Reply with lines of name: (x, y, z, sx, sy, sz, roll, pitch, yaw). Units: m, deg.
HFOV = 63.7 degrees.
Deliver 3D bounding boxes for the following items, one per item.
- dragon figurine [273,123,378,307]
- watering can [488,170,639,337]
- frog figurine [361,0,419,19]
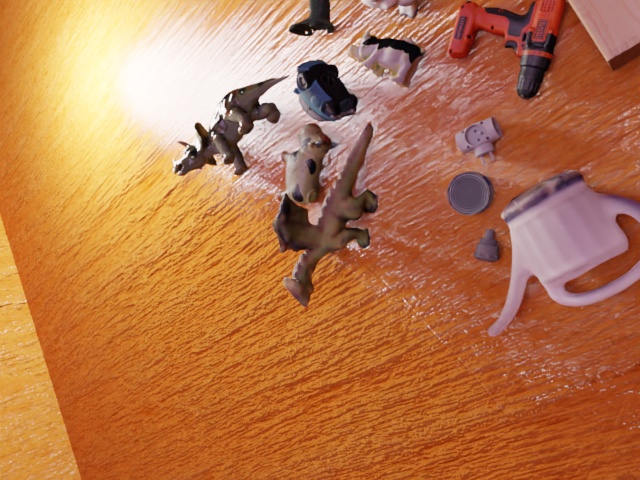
dragon figurine: (0.003, -0.056, 1.116, 0.123, 0.244, 0.406, 18, 106, 38)
watering can: (0.400, 0.021, 0.911, 0.343, 0.104, 0.227, -36, 72, 31)
frog figurine: (0.138, -0.521, 1.032, 0.121, 0.160, 0.139, -36, 74, 31)
